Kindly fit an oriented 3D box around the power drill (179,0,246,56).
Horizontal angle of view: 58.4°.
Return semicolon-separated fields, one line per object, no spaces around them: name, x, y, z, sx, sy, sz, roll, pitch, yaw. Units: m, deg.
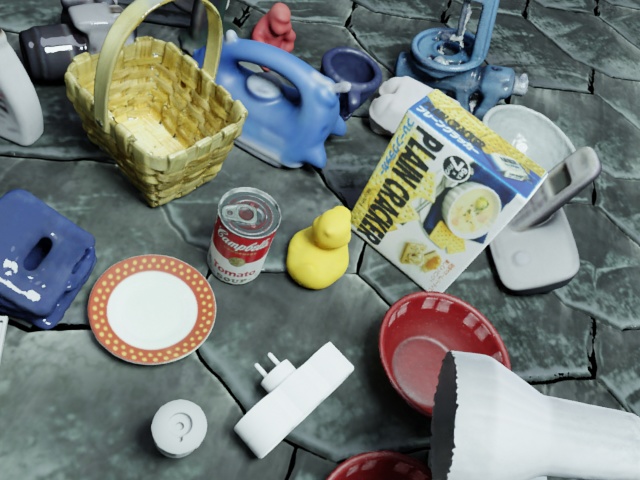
power drill;-0.137;-0.374;0.823;0.075;0.208;0.230;37;52;8

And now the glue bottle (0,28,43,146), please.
glue bottle;-0.353;-0.183;0.630;0.078;0.173;0.037;23;51;-3

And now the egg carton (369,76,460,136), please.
egg carton;0.151;-0.187;0.887;0.150;0.069;0.107;26;51;-1

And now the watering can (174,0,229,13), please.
watering can;-0.182;-0.456;0.874;0.173;0.194;0.101;-6;58;-24

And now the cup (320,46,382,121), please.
cup;0.036;-0.212;0.846;0.092;0.095;0.117;8;54;-15

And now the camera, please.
camera;-0.318;-0.266;0.749;0.137;0.100;0.143;-17;63;-29

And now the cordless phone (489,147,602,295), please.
cordless phone;0.306;-0.023;0.754;0.094;0.185;0.147;5;55;-17

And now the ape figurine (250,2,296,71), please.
ape figurine;-0.071;-0.322;0.886;0.078;0.092;0.076;-9;60;-25

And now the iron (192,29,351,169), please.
iron;-0.081;-0.208;0.770;0.258;0.141;0.119;28;51;0

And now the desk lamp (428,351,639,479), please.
desk lamp;0.175;0.198;0.530;0.203;0.213;0.118;17;52;-8

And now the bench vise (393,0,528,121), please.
bench vise;0.246;-0.311;0.914;0.208;0.219;0.121;9;54;-14

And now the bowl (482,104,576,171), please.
bowl;0.315;-0.131;0.905;0.168;0.074;0.167;10;53;-14

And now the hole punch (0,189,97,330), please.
hole punch;-0.283;0.017;0.567;0.101;0.091;0.109;21;52;-5

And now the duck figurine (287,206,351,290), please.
duck figurine;0.006;0.002;0.688;0.077;0.086;0.105;30;51;2
